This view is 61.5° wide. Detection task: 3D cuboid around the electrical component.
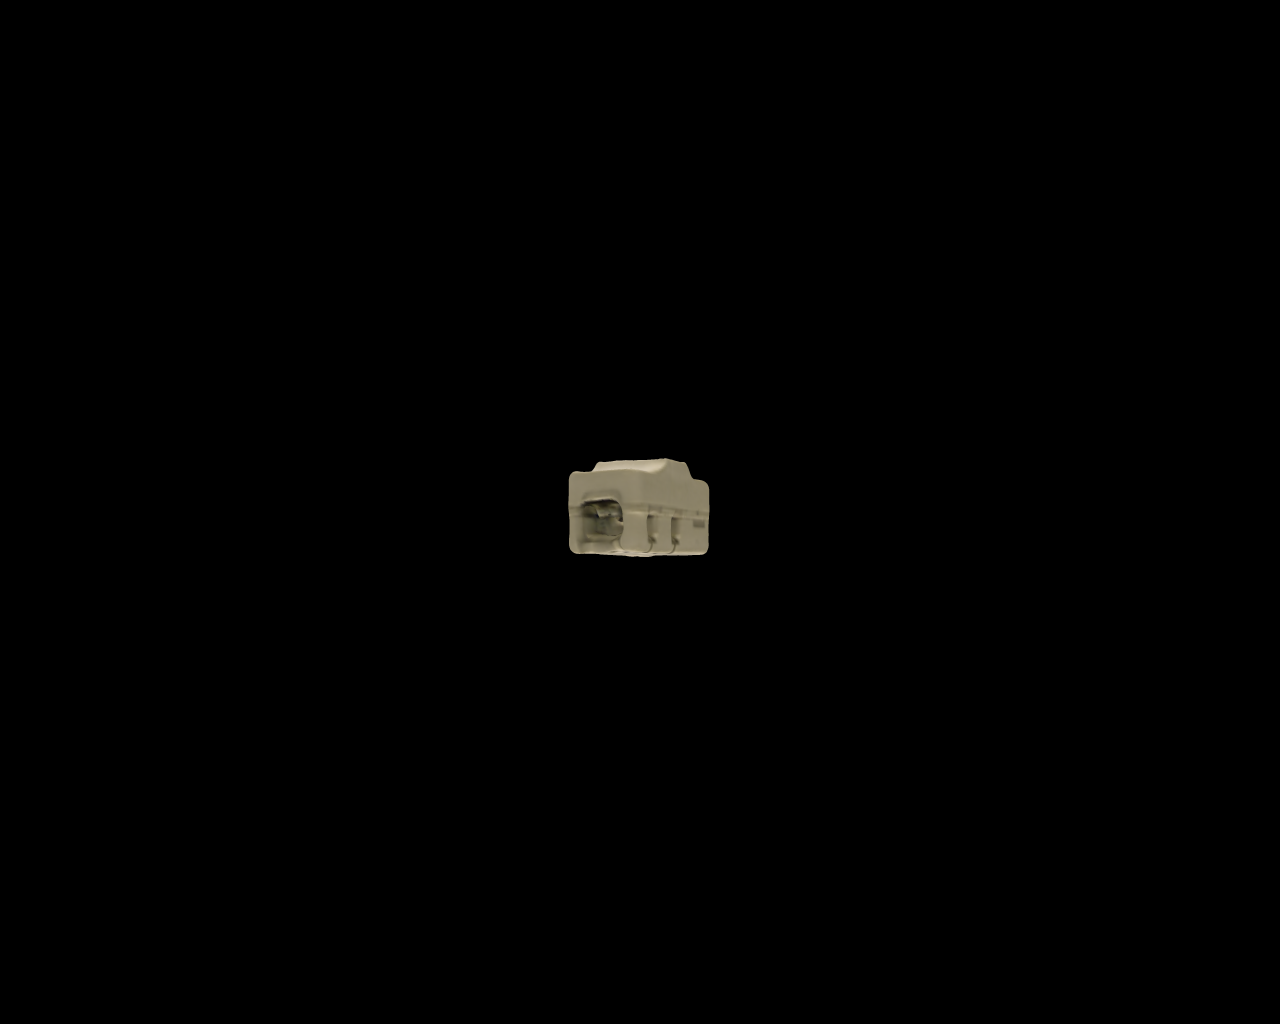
[{"bbox_3d":[0.001,-0.003,0.650,0.050,0.055,0.089,-3,-5,32],"label":"electrical component"}]
